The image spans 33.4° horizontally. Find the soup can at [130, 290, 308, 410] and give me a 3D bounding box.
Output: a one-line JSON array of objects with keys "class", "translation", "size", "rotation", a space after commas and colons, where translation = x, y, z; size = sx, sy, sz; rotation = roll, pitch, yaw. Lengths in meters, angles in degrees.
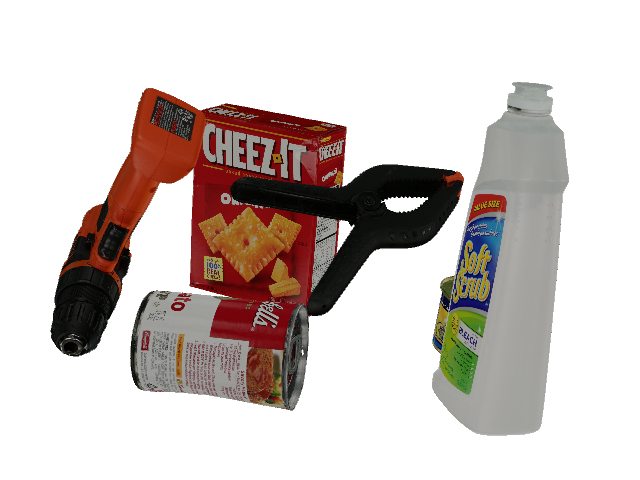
[{"class": "soup can", "translation": [-0.063, 0.070, 0.690], "size": [0.102, 0.068, 0.068], "rotation": [5, 1, 10]}]

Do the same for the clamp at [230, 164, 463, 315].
[{"class": "clamp", "translation": [0.042, -0.014, 0.956], "size": [0.209, 0.165, 0.036], "rotation": [-12, -39, -18]}]

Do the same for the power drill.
[{"class": "power drill", "translation": [-0.162, -0.017, 0.870], "size": [0.057, 0.188, 0.184], "rotation": [25, 30, -18]}]

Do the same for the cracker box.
[{"class": "cracker box", "translation": [-0.064, -0.035, 1.215], "size": [0.164, 0.214, 0.072], "rotation": [14, 22, 26]}]

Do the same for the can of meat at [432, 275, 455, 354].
[{"class": "can of meat", "translation": [0.169, 0.100, 1.170], "size": [0.057, 0.084, 0.102], "rotation": [-13, 40, -25]}]

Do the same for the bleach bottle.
[{"class": "bleach bottle", "translation": [0.136, 0.010, 0.782], "size": [0.068, 0.251, 0.103], "rotation": [0, 16, -14]}]
